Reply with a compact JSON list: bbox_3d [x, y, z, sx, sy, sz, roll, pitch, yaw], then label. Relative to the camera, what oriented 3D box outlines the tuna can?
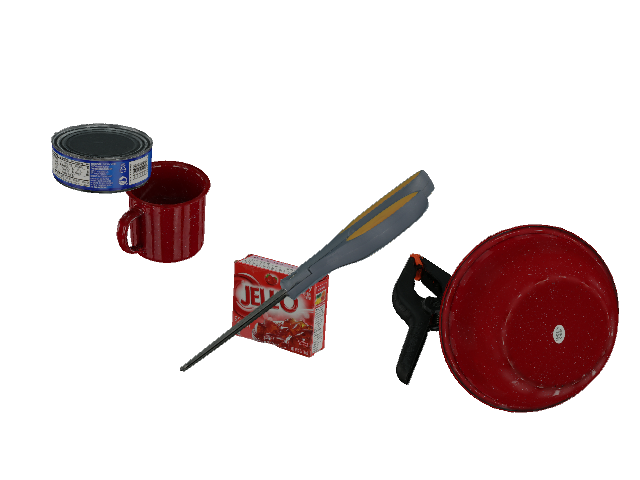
[{"bbox_3d":[-0.188,-0.071,0.922,0.086,0.034,0.086,5,25,-2],"label":"tuna can"}]

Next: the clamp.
[{"bbox_3d":[0.133,0.083,1.140,0.120,0.171,0.039,4,-44,-9],"label":"clamp"}]

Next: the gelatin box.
[{"bbox_3d":[-0.038,0.058,0.970,0.089,0.073,0.030,14,21,28],"label":"gelatin box"}]

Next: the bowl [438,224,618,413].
[{"bbox_3d":[0.181,0.070,0.870,0.162,0.162,0.055,0,8,-12],"label":"bowl"}]

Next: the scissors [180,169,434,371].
[{"bbox_3d":[-0.005,0.023,0.661,0.201,0.016,0.096,-39,8,-7],"label":"scissors"}]

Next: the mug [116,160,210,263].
[{"bbox_3d":[-0.175,-0.024,1.164,0.093,0.081,0.117,26,40,26],"label":"mug"}]
